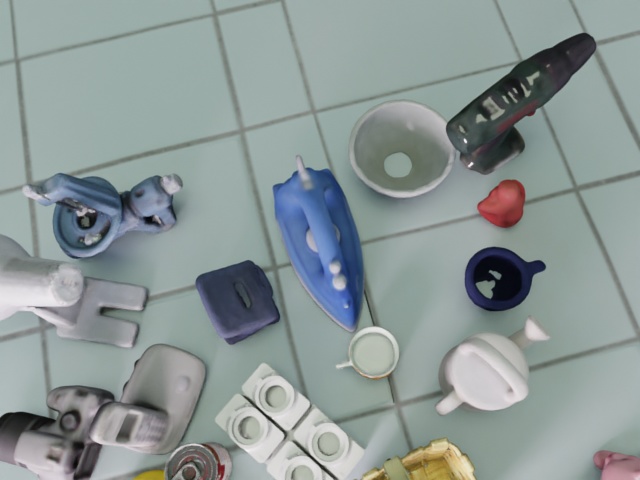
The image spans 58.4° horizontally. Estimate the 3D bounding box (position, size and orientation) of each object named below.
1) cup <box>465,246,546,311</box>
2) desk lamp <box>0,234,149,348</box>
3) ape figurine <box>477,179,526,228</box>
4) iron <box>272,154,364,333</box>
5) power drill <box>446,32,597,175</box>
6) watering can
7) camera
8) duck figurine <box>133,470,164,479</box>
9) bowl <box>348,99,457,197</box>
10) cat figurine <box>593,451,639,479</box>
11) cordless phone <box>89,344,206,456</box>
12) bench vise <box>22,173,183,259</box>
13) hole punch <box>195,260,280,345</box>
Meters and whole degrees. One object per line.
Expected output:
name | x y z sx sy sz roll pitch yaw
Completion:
cup | 0.262 0.061 0.835 0.118 0.095 0.091 -17 72 -3
desk lamp | -0.378 0.070 0.797 0.203 0.213 0.118 7 73 5
ape figurine | 0.283 -0.063 0.875 0.078 0.092 0.076 -14 72 -2
iron | 0.008 0.003 0.840 0.118 0.141 0.258 -19 72 -3
power drill | 0.283 -0.189 0.855 0.230 0.208 0.075 -34 74 -8
watering can | 0.223 0.166 0.751 0.100 0.194 0.173 28 76 11
camera | -0.380 0.267 0.794 0.136 0.101 0.143 12 73 6
duck figurine | -0.238 0.354 0.767 0.104 0.086 0.077 -26 73 -6
bowl | 0.129 -0.135 0.914 0.167 0.075 0.167 -1 72 2
cat figurine | 0.413 0.306 0.738 0.128 0.118 0.067 -9 72 0
cordless phone | -0.230 0.209 0.761 0.094 0.185 0.148 15 73 8
bench vise | -0.317 -0.064 0.835 0.207 0.220 0.121 -41 75 -10
hole punch | -0.119 0.086 0.845 0.101 0.091 0.108 -27 73 -6
